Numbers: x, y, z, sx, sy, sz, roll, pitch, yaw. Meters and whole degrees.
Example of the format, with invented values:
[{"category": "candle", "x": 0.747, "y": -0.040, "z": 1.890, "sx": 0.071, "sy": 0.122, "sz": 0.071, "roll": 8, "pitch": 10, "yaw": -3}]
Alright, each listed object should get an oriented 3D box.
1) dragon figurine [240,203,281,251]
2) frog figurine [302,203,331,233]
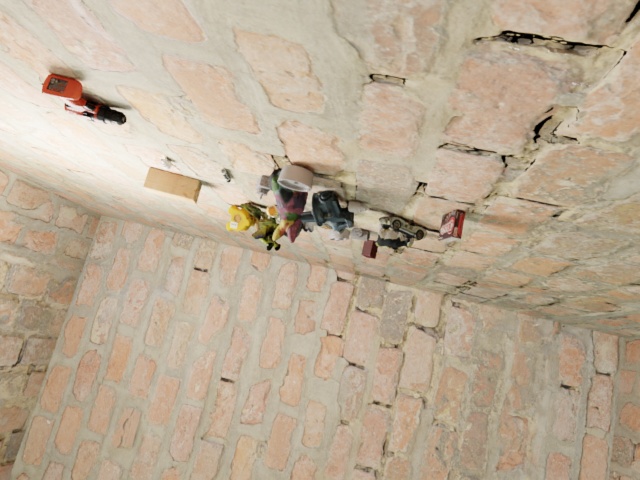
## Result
[{"category": "dragon figurine", "x": -0.260, "y": -0.074, "z": 2.224, "sx": 0.245, "sy": 0.121, "sz": 0.409, "roll": 40, "pitch": 8, "yaw": 18}, {"category": "frog figurine", "x": 0.006, "y": -0.100, "z": 1.977, "sx": 0.159, "sy": 0.125, "sz": 0.135, "roll": -26, "pitch": -30, "yaw": 12}]
